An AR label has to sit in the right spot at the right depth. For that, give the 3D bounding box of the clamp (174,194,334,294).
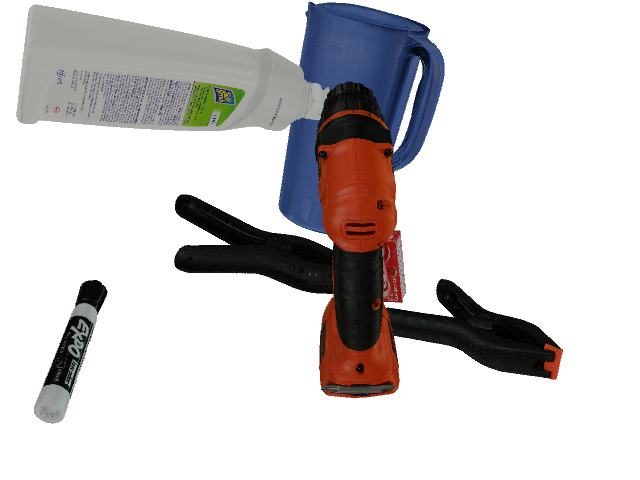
[{"bbox_3d":[-0.052,0.017,1.058,0.210,0.036,0.164,18,19,-7],"label":"clamp"}]

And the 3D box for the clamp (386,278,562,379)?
[{"bbox_3d":[0.150,0.081,1.004,0.172,0.039,0.120,20,32,24],"label":"clamp"}]

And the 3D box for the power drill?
[{"bbox_3d":[0.024,0.000,0.747,0.057,0.188,0.184,-2,33,3],"label":"power drill"}]

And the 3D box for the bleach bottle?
[{"bbox_3d":[-0.117,-0.127,0.882,0.250,0.068,0.103,7,-31,-16],"label":"bleach bottle"}]

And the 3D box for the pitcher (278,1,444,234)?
[{"bbox_3d":[0.036,-0.130,1.162,0.145,0.243,0.149,10,19,-8],"label":"pitcher"}]

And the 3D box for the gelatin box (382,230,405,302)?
[{"bbox_3d":[0.063,0.031,1.296,0.073,0.089,0.030,2,29,17],"label":"gelatin box"}]

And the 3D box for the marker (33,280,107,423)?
[{"bbox_3d":[-0.159,0.067,0.688,0.020,0.020,0.121,0,38,5],"label":"marker"}]
